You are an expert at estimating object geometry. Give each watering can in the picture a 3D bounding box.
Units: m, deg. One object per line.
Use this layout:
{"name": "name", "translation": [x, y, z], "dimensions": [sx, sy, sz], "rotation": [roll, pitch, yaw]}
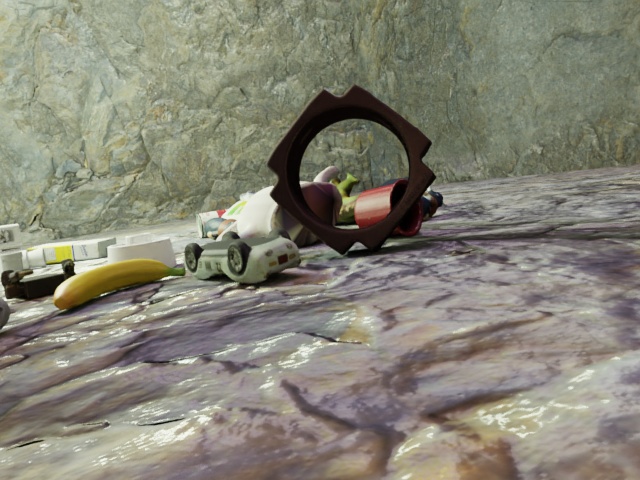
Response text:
{"name": "watering can", "translation": [-0.040, -0.072, 0.990], "dimensions": [0.352, 0.103, 0.224], "rotation": [-36, 21, -30]}

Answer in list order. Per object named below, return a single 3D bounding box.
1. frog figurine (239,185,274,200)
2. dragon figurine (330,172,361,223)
{"name": "frog figurine", "translation": [-0.170, -0.069, 1.463], "dimensions": [0.137, 0.120, 0.163], "rotation": [0, 41, -4]}
{"name": "dragon figurine", "translation": [0.004, -0.060, 1.202], "dimensions": [0.244, 0.121, 0.410], "rotation": [-27, 9, -14]}
